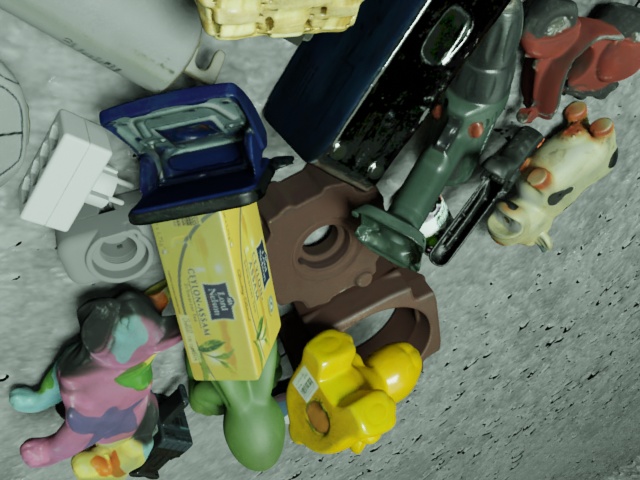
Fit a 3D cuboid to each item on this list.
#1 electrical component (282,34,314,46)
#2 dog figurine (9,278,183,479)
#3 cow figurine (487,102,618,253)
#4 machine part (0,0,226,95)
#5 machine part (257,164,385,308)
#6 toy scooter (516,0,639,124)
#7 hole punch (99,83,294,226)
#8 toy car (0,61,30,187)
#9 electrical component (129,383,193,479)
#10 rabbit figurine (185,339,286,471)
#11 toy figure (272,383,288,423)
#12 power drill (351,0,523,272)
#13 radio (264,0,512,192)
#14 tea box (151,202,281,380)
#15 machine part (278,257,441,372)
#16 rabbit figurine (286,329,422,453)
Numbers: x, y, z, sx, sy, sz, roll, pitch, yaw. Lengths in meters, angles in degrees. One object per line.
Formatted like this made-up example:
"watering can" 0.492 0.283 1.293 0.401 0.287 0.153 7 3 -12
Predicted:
"electrical component" -0.037 -0.178 0.425 0.094 0.063 0.021 17 116 -40
"dog figurine" -0.203 0.143 0.570 0.219 0.109 0.191 -43 134 4
"cow figurine" 0.301 -0.068 0.707 0.195 0.086 0.127 -44 129 7
"machine part" -0.165 -0.169 0.349 0.243 0.079 0.079 26 110 -42
"machine part" -0.001 -0.002 0.601 0.179 0.056 0.179 -15 131 -18
"toy scooter" 0.283 -0.192 0.595 0.184 0.075 0.135 -5 128 -23
"hole punch" -0.101 -0.075 0.436 0.142 0.116 0.092 -14 107 5
"toy car" -0.257 -0.082 0.363 0.103 0.109 0.161 -7 121 -54
"electrical component" -0.194 0.231 0.672 0.119 0.075 0.047 -48 134 8
"rabbit figurine" -0.081 0.168 0.614 0.121 0.170 0.158 -13 132 -22
"toy figure" -0.070 0.230 0.754 0.154 0.058 0.064 1 111 -30
"power drill" 0.109 -0.084 0.508 0.207 0.086 0.232 -63 167 -16
"radio" 0.053 -0.163 0.443 0.073 0.131 0.229 19 115 -36
"tea box" -0.091 0.035 0.504 0.068 0.098 0.169 -5 114 13
"machine part" 0.054 0.127 0.720 0.201 0.087 0.200 -25 134 -8
"rabbit figurine" 0.053 0.181 0.629 0.173 0.122 0.162 -19 139 -41
